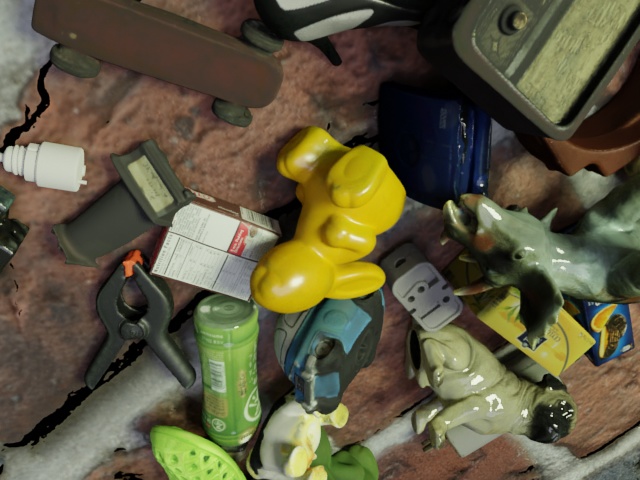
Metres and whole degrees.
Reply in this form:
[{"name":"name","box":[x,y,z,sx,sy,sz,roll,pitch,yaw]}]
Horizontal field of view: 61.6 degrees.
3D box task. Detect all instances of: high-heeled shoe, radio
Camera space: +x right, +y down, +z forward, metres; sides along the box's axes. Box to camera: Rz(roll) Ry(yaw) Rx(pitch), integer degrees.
[{"name":"high-heeled shoe","box":[0.073,-0.217,0.426,0.249,0.086,0.145,-21,156,15]},{"name":"radio","box":[0.183,-0.203,0.393,0.131,0.073,0.229,29,97,-21]}]

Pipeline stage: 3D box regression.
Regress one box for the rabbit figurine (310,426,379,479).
[{"name":"rabbit figurine","box":[-0.006,0.309,0.692,0.121,0.159,0.170,-27,105,12]}]

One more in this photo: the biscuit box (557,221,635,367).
[{"name":"biscuit box","box":[0.350,0.069,0.690,0.063,0.059,0.202,-27,120,1]}]

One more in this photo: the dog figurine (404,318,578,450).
[{"name":"dog figurine","box":[0.211,0.164,0.660,0.191,0.121,0.172,-5,94,-7]}]

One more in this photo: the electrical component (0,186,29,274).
[{"name":"electrical component","box":[-0.340,-0.002,0.482,0.134,0.058,0.114,-45,120,11]}]

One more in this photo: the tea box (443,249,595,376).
[{"name":"tea box","box":[0.239,0.080,0.647,0.169,0.098,0.068,36,104,-29]}]

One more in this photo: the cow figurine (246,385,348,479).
[{"name":"cow figurine","box":[-0.023,0.206,0.644,0.098,0.167,0.068,-10,133,39]}]

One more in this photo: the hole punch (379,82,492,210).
[{"name":"hole punch","box":[0.109,-0.094,0.517,0.092,0.116,0.142,-4,118,-3]}]

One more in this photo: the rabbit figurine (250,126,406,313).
[{"name":"rabbit figurine","box":[-0.001,-0.002,0.529,0.173,0.122,0.162,-55,148,-10]}]

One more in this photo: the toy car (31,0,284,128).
[{"name":"toy car","box":[-0.127,-0.163,0.452,0.202,0.053,0.089,12,124,-24]}]

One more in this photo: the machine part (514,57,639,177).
[{"name":"machine part","box":[0.273,-0.180,0.525,0.201,0.087,0.200,-40,119,10]}]

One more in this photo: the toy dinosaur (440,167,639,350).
[{"name":"toy dinosaur","box":[0.311,0.005,0.514,0.405,0.131,0.192,-5,155,-24]}]

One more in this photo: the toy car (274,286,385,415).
[{"name":"toy car","box":[0.003,0.107,0.594,0.103,0.162,0.109,19,129,26]}]

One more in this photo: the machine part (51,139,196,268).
[{"name":"machine part","box":[-0.189,-0.028,0.506,0.139,0.039,0.084,-37,94,12]}]

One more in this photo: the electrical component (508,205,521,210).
[{"name":"electrical component","box":[0.248,0.006,0.633,0.094,0.063,0.021,46,138,-19]}]

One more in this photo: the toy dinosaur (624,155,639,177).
[{"name":"toy dinosaur","box":[0.468,-0.095,0.611,0.198,0.105,0.470,2,121,-19]}]

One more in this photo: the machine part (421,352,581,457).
[{"name":"machine part","box":[0.243,0.220,0.735,0.243,0.079,0.079,-34,120,4]}]
